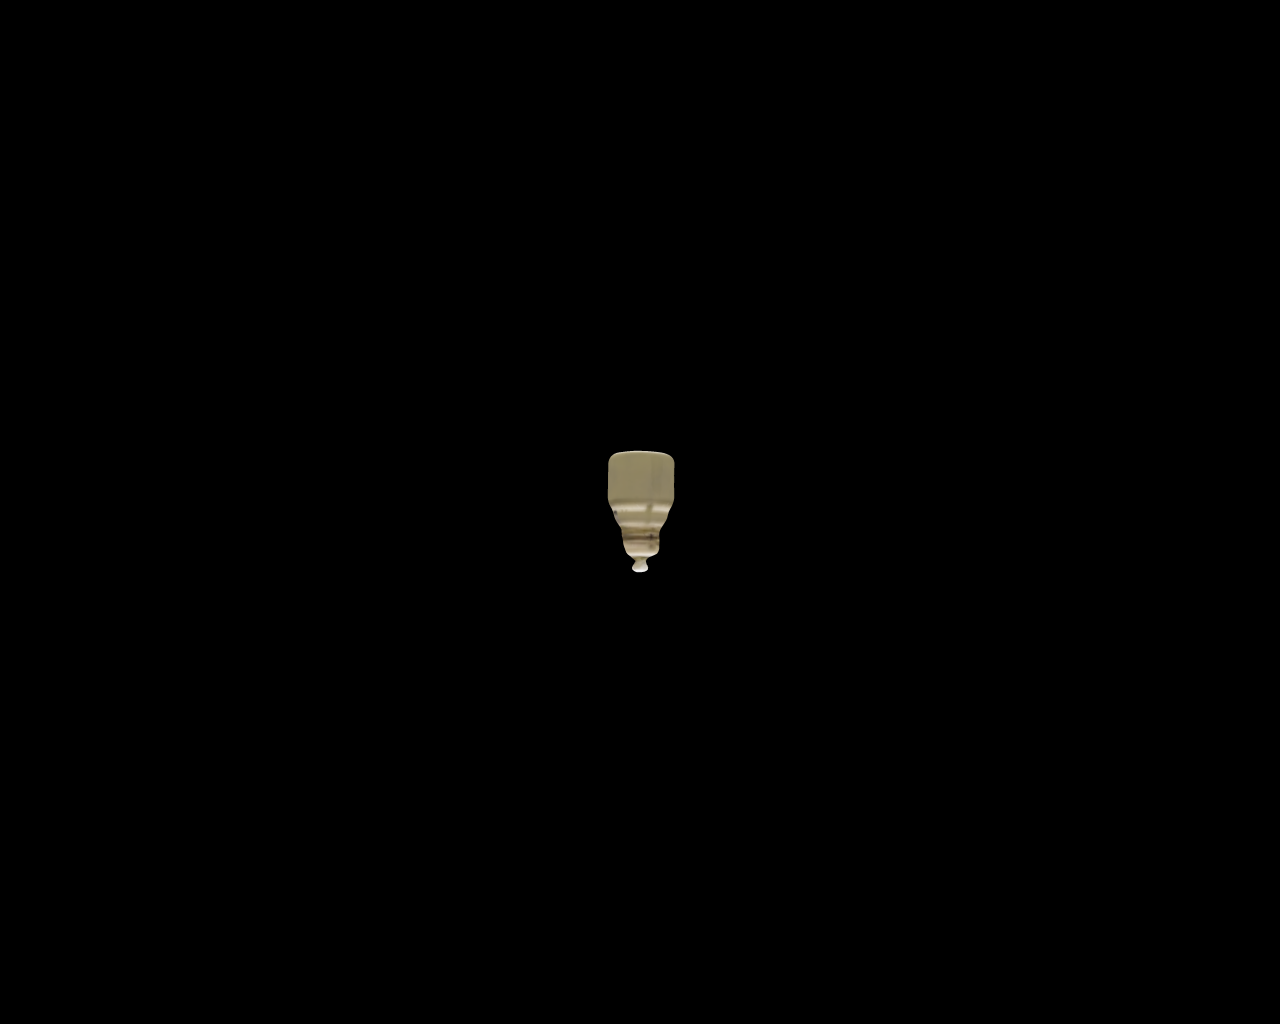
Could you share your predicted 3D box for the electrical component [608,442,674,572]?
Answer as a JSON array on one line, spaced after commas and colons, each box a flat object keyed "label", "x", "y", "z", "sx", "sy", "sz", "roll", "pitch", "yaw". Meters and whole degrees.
[{"label": "electrical component", "x": 0.001, "y": -0.003, "z": 0.650, "sx": 0.040, "sy": 0.078, "sz": 0.040, "roll": 0, "pitch": -4, "yaw": 0}]
